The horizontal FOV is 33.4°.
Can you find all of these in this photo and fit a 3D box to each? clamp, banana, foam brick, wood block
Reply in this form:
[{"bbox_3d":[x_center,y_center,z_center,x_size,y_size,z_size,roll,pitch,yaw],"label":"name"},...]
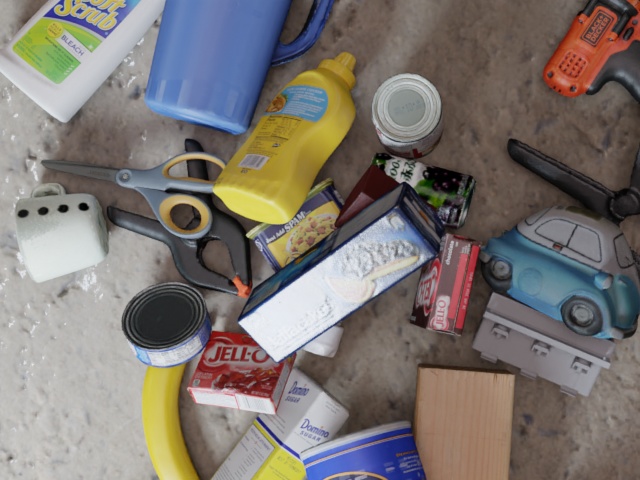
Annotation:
[{"bbox_3d":[-0.121,-0.018,1.081,0.171,0.039,0.120,40,95,9],"label":"clamp"},{"bbox_3d":[-0.144,0.181,1.070,0.069,0.037,0.198,-1,86,6],"label":"banana"},{"bbox_3d":[0.062,-0.022,1.009,0.078,0.053,0.051,35,127,-6],"label":"foam brick"},{"bbox_3d":[0.282,-0.038,1.023,0.165,0.036,0.210,-16,99,26],"label":"clamp"},{"bbox_3d":[0.130,0.224,1.010,0.091,0.090,0.206,4,86,6],"label":"wood block"}]

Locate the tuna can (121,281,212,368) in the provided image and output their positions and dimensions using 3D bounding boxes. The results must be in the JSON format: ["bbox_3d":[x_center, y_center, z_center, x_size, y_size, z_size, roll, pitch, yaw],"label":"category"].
[{"bbox_3d":[-0.151,0.084,1.057,0.086,0.034,0.086,-6,47,6],"label":"tuna can"}]

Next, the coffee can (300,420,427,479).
[{"bbox_3d":[0.050,0.239,0.928,0.103,0.102,0.140,-18,75,5],"label":"coffee can"}]

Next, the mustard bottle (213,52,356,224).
[{"bbox_3d":[-0.019,-0.107,1.038,0.096,0.058,0.191,12,63,46],"label":"mustard bottle"}]

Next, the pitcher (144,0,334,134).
[{"bbox_3d":[-0.081,-0.230,1.054,0.149,0.144,0.243,16,92,19],"label":"pitcher"}]

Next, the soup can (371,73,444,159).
[{"bbox_3d":[0.085,-0.118,1.031,0.068,0.102,0.068,0,86,7],"label":"soup can"}]

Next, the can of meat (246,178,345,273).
[{"bbox_3d":[-0.007,0.001,1.057,0.102,0.057,0.084,-34,86,4],"label":"can of meat"}]

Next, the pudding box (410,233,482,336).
[{"bbox_3d":[0.118,0.042,1.011,0.039,0.113,0.090,13,87,0],"label":"pudding box"}]

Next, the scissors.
[{"bbox_3d":[-0.187,-0.044,1.071,0.202,0.016,0.096,-5,78,10],"label":"scissors"}]

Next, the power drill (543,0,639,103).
[{"bbox_3d":[0.337,-0.186,1.031,0.188,0.057,0.184,35,94,10],"label":"power drill"}]

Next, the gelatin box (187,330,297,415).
[{"bbox_3d":[-0.076,0.128,1.042,0.089,0.030,0.073,5,48,19],"label":"gelatin box"}]

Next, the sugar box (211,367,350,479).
[{"bbox_3d":[-0.049,0.212,1.019,0.048,0.093,0.176,42,84,-19],"label":"sugar box"}]

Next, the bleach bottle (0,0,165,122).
[{"bbox_3d":[-0.219,-0.246,1.096,0.102,0.068,0.251,40,89,7],"label":"bleach bottle"}]
